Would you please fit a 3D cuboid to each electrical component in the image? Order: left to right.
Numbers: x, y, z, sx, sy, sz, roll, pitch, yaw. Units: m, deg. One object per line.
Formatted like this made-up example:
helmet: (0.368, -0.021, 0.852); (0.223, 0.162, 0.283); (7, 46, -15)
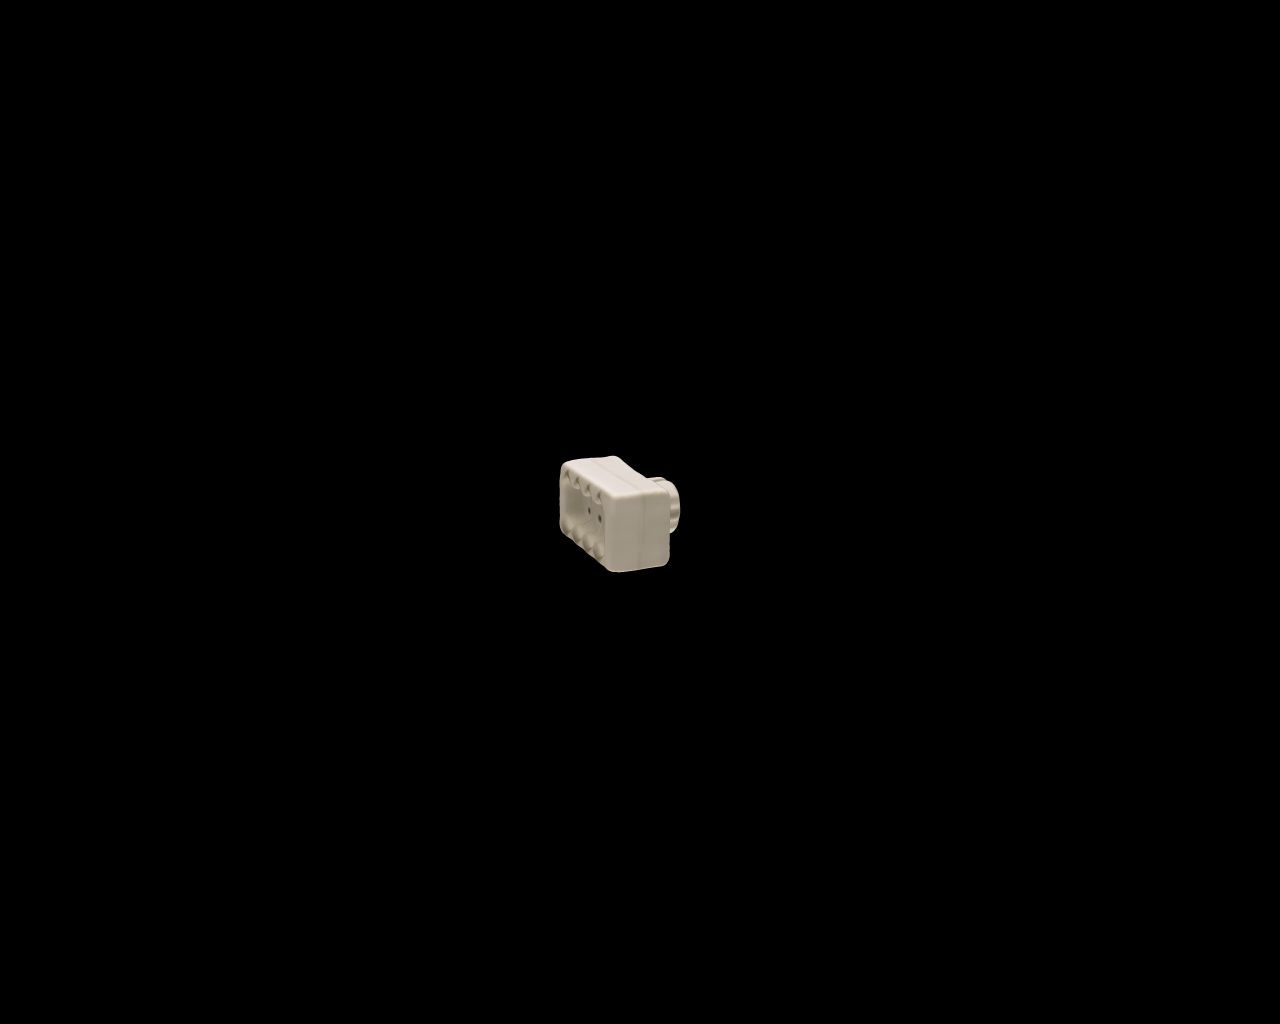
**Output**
electrical component: (0.001, -0.003, 0.650); (0.076, 0.047, 0.083); (-8, 20, -22)
